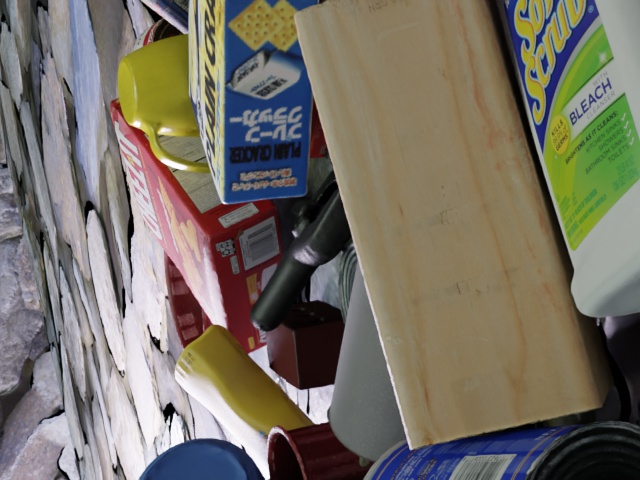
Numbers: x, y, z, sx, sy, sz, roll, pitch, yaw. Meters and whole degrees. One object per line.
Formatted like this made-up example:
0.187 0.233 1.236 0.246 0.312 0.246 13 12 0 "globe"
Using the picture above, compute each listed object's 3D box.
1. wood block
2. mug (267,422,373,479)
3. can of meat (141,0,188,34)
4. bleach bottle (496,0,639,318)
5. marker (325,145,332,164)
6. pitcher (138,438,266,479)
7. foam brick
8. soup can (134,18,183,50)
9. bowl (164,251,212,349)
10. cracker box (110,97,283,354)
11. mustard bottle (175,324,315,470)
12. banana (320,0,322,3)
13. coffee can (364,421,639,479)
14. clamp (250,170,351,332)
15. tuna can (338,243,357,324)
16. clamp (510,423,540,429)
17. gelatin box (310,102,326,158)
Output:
0.066 -0.017 0.511 0.090 0.090 0.206 0 -106 -72 "wood block"
0.018 0.176 0.792 0.117 0.081 0.093 163 98 -69 "mug"
-0.130 -0.226 0.976 0.057 0.083 0.102 -51 28 5 "can of meat"
0.113 -0.101 0.457 0.103 0.068 0.251 119 140 -59 "bleach bottle"
0.018 -0.107 0.756 0.020 0.020 0.121 -125 33 -49 "marker"
-0.079 0.279 0.895 0.243 0.145 0.149 73 -176 -47 "pitcher"
-0.008 0.084 0.861 0.078 0.052 0.051 -161 64 -66 "foam brick"
-0.148 -0.193 1.090 0.102 0.068 0.068 -171 73 -69 "soup can"
-0.121 0.049 1.137 0.162 0.055 0.162 171 90 -69 "bowl"
-0.108 -0.022 0.972 0.214 0.072 0.164 50 158 38 "cracker box"
-0.039 0.159 0.896 0.192 0.058 0.096 44 155 12 "mustard bottle"
0.005 -0.212 0.729 0.070 0.037 0.198 46 142 38 "banana"
0.090 0.136 0.483 0.141 0.102 0.103 -26 75 63 "coffee can"
-0.005 0.001 0.782 0.172 0.039 0.120 136 152 -66 "clamp"
0.044 0.041 0.732 0.086 0.033 0.086 171 90 -69 "tuna can"
0.118 0.178 0.592 0.165 0.036 0.210 -118 32 -44 "clamp"
-0.011 -0.118 0.818 0.073 0.030 0.089 107 147 -47 "gelatin box"
